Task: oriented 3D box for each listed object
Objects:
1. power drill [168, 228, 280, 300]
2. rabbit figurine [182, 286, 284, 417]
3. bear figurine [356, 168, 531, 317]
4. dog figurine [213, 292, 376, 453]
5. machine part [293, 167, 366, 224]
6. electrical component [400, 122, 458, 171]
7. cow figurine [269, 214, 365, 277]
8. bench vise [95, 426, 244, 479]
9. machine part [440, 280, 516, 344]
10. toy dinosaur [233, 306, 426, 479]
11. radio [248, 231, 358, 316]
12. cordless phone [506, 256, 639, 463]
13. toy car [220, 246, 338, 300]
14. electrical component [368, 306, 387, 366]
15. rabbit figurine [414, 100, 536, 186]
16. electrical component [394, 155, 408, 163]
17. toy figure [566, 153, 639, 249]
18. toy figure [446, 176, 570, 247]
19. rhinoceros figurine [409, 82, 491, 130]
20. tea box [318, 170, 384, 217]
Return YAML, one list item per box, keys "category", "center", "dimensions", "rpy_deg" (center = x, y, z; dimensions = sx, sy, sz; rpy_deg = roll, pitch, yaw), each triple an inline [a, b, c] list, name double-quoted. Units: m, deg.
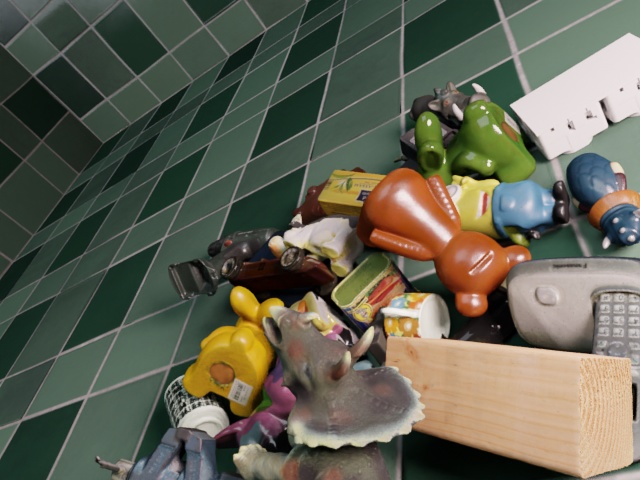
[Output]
- category: "power drill"
  center: [-0.194, 0.041, 1.055]
  dimensions: [0.232, 0.086, 0.207]
  rpy_deg: [-10, 10, 36]
- category: "rabbit figurine"
  center: [-0.116, 0.151, 0.813]
  dimensions: [0.122, 0.162, 0.173]
  rpy_deg: [16, 16, 10]
- category: "bear figurine"
  center: [0.147, 0.000, 0.666]
  dimensions: [0.120, 0.196, 0.132]
  rpy_deg: [-48, -11, -4]
- category: "dog figurine"
  center: [-0.043, 0.196, 0.705]
  dimensions: [0.219, 0.108, 0.192]
  rpy_deg: [-42, 34, 4]
- category: "machine part"
  center: [0.033, -0.060, 0.998]
  dimensions: [0.179, 0.056, 0.179]
  rpy_deg: [-27, 34, 20]
- category: "electrical component"
  center: [0.170, -0.149, 0.902]
  dimensions: [0.119, 0.047, 0.075]
  rpy_deg: [-39, 60, -8]
- category: "cow figurine"
  center: [-0.003, -0.004, 0.816]
  dimensions: [0.168, 0.068, 0.098]
  rpy_deg: [6, 48, 45]
- category: "bench vise"
  center: [-0.147, 0.336, 0.583]
  dimensions: [0.128, 0.224, 0.240]
  rpy_deg: [108, 178, -71]
- category: "machine part"
  center: [0.204, 0.089, 0.634]
  dimensions: [0.139, 0.039, 0.084]
  rpy_deg: [-45, 38, -10]
- category: "toy dinosaur"
  center: [0.013, 0.265, 0.483]
  dimensions: [0.192, 0.131, 0.405]
  rpy_deg: [-25, 62, 44]
- category: "radio"
  center: [-0.037, 0.064, 0.902]
  dimensions: [0.131, 0.073, 0.230]
  rpy_deg: [-51, 33, -18]
- category: "cordless phone"
  center: [0.254, 0.110, 0.523]
  dimensions: [0.147, 0.088, 0.184]
  rpy_deg: [-5, 65, 44]
- category: "toy car"
  center: [-0.060, 0.047, 0.785]
  dimensions: [0.202, 0.089, 0.053]
  rpy_deg: [-12, 50, 44]
- category: "electrical component"
  center: [0.082, 0.133, 0.681]
  dimensions: [0.021, 0.063, 0.094]
  rpy_deg: [-19, 30, 33]
- category: "rabbit figurine"
  center: [0.209, -0.119, 0.808]
  dimensions: [0.170, 0.159, 0.121]
  rpy_deg: [-38, 37, 35]
- category: "electrical component"
  center: [0.150, -0.109, 0.939]
  dimensions: [0.102, 0.045, 0.078]
  rpy_deg: [-47, 30, -10]
- category: "toy figure"
  center: [0.341, -0.046, 0.632]
  dimensions: [0.058, 0.064, 0.154]
  rpy_deg: [1, 42, -4]
- category: "toy figure"
  center: [0.236, -0.034, 0.715]
  dimensions: [0.180, 0.089, 0.082]
  rpy_deg: [-3, 44, 35]
- category: "rhinoceros figurine"
  center: [0.229, -0.223, 0.935]
  dimensions: [0.073, 0.112, 0.190]
  rpy_deg: [-43, 23, -7]
- category: "tea box"
  center: [0.094, -0.046, 0.829]
  dimensions: [0.170, 0.098, 0.068]
  rpy_deg: [13, 59, 32]
